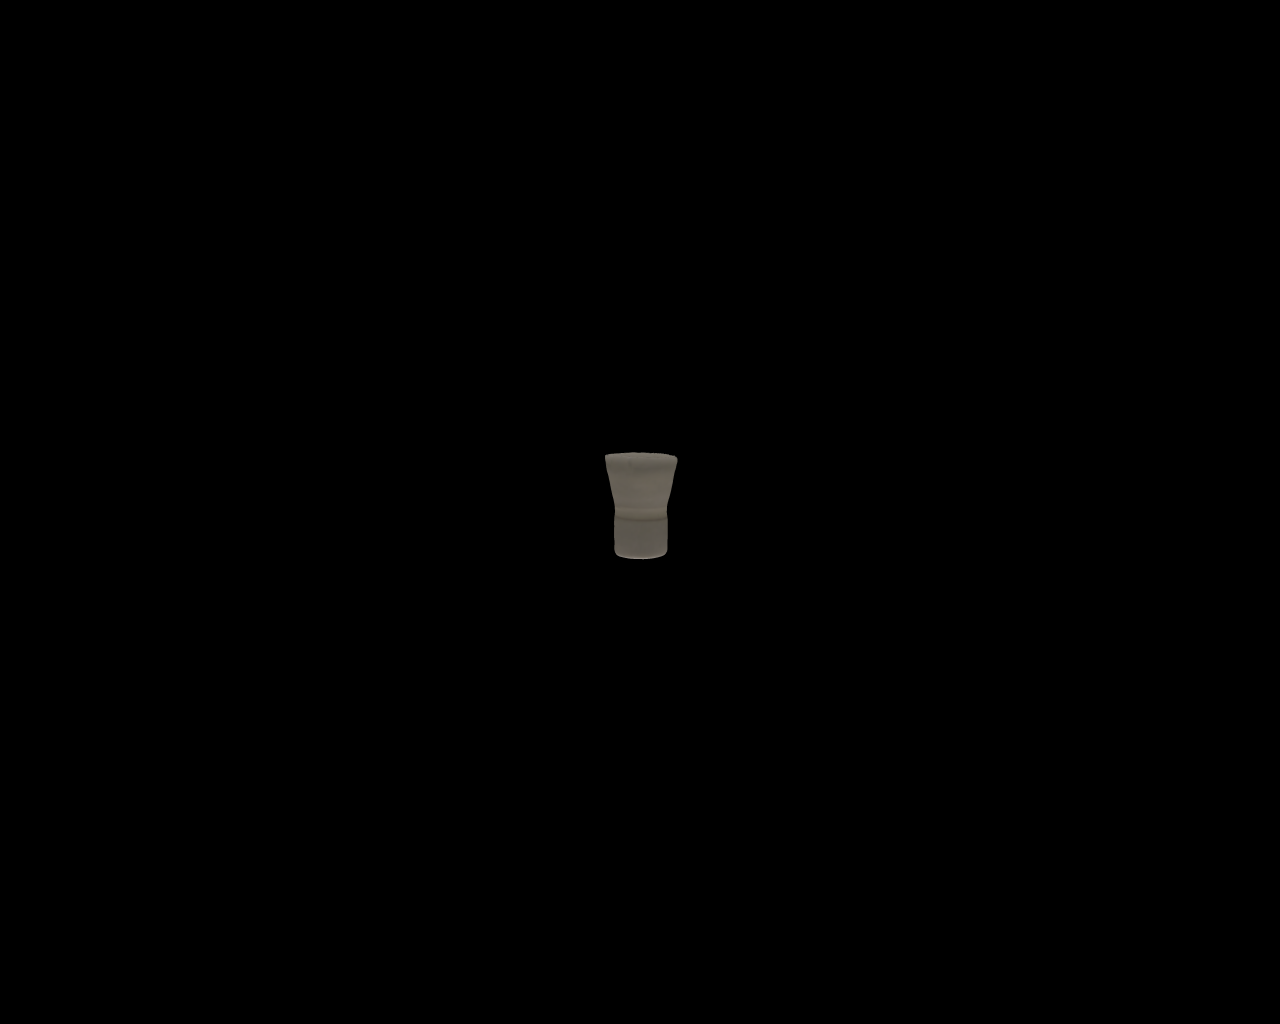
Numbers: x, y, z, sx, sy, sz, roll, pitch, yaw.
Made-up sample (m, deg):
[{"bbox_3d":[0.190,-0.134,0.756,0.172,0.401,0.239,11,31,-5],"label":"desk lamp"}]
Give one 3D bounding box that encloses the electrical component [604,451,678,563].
[{"bbox_3d":[0.001,-0.003,0.650,0.044,0.065,0.044,0,8,0],"label":"electrical component"}]
